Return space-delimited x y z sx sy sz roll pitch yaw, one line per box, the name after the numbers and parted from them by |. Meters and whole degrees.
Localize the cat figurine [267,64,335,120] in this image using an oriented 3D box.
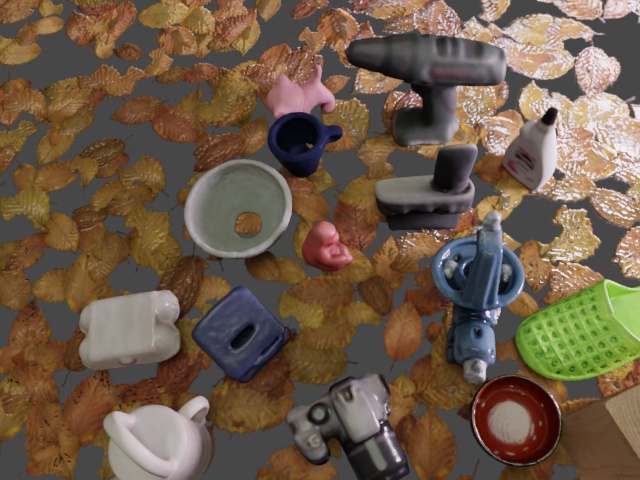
-0.038 -0.238 0.948 0.067 0.118 0.128 41 76 20 | cat figurine

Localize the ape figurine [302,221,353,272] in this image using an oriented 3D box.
0.008 0.003 0.853 0.076 0.092 0.078 -5 66 4 | ape figurine

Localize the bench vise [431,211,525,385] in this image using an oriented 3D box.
0.215 0.069 0.733 0.121 0.220 0.207 -13 66 1 | bench vise

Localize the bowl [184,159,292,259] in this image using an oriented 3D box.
-0.121 -0.037 0.894 0.167 0.075 0.167 -2 67 5 | bowl

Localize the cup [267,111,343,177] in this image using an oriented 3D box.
-0.019 -0.147 0.919 0.117 0.095 0.091 -12 66 1 | cup

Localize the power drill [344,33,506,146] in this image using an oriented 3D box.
0.158 -0.231 0.875 0.229 0.208 0.075 -3 66 5 | power drill

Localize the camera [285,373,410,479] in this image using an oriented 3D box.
0.043 0.256 0.736 0.143 0.101 0.136 -26 67 -5 | camera

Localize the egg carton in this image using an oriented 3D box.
-0.277 0.133 0.839 0.150 0.069 0.107 -10 66 1 | egg carton

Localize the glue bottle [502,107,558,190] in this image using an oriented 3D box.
0.317 -0.141 0.839 0.037 0.173 0.078 -43 69 -12 | glue bottle

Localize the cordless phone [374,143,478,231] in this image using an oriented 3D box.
0.152 -0.090 0.828 0.147 0.185 0.094 -6 66 4 | cordless phone

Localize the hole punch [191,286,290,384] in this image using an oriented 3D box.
-0.109 0.134 0.810 0.101 0.091 0.109 40 76 20 | hole punch

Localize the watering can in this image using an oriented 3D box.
-0.212 0.263 0.708 0.100 0.194 0.173 20 70 14 | watering can
